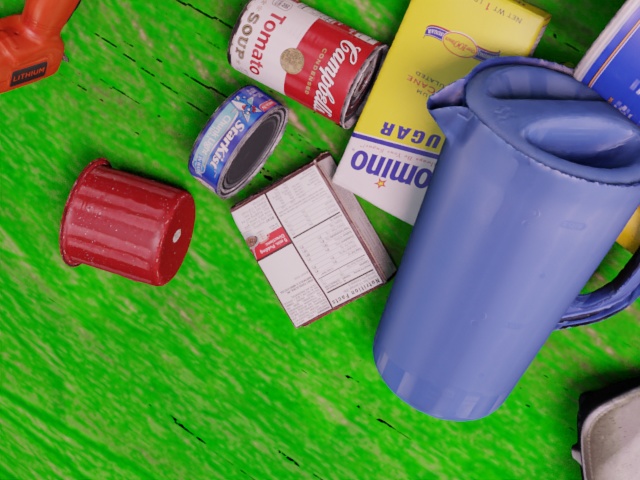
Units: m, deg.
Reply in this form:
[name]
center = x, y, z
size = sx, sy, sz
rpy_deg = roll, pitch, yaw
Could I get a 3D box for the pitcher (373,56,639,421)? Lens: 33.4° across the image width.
[pitcher]
center = 0.130, 0.012, 0.723
size = 0.149, 0.144, 0.243
rpy_deg = 45, 135, 28

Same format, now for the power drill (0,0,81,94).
[power drill]
center = -0.211, -0.191, 0.792
size = 0.057, 0.184, 0.188
rpy_deg = 47, 124, 4

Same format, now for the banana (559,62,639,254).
[banana]
center = 0.212, -0.030, 0.738
size = 0.198, 0.037, 0.070
rpy_deg = 49, 157, 5

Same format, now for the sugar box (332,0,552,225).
[sugar box]
center = 0.085, -0.100, 0.773
size = 0.093, 0.048, 0.176
rpy_deg = 28, 111, 11

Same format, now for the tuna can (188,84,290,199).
[tuna can]
center = -0.062, -0.075, 0.811
size = 0.034, 0.086, 0.086
rpy_deg = 36, 113, 9

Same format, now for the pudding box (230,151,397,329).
[pudding box]
center = -0.006, 0.001, 0.838
size = 0.090, 0.039, 0.113
rpy_deg = -28, 95, 23

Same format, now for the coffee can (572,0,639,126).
[coffee can]
center = 0.236, -0.095, 0.627
size = 0.140, 0.102, 0.103
rpy_deg = 40, 114, 8

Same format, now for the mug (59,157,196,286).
[mug]
center = -0.153, -0.003, 0.870
size = 0.081, 0.093, 0.117
rpy_deg = 17, 140, 10

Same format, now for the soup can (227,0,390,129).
[soup can]
center = -0.009, -0.135, 0.786
size = 0.102, 0.068, 0.069
rpy_deg = 29, 112, 11
